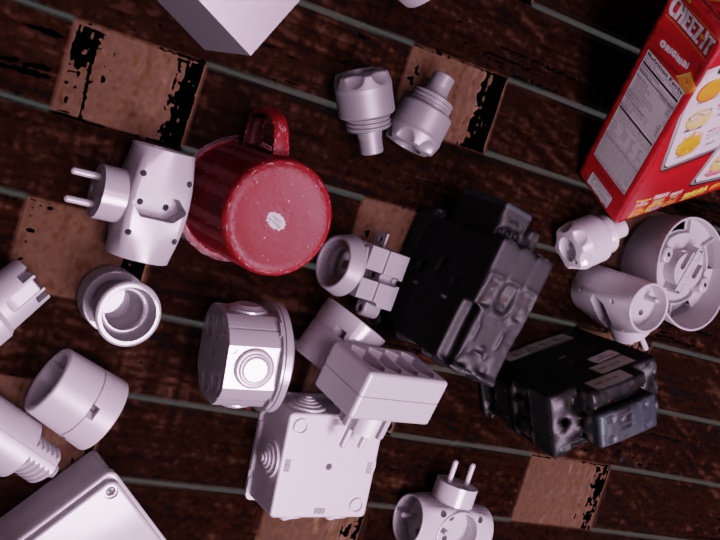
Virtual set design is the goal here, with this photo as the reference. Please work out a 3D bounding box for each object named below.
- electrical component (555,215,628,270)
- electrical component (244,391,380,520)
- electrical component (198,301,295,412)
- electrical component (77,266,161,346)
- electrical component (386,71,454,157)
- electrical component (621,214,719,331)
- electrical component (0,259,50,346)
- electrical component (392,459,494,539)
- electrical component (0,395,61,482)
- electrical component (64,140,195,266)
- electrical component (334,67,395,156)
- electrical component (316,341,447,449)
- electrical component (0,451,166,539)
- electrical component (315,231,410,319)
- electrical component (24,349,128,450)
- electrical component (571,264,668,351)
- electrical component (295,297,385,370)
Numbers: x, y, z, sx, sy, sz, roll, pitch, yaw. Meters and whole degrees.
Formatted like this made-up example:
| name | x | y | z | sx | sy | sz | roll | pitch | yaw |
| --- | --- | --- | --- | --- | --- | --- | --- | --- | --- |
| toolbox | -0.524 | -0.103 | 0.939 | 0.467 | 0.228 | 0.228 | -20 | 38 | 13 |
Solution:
| name | x | y | z | sx | sy | sz | roll | pitch | yaw |
| --- | --- | --- | --- | --- | --- | --- | --- | --- | --- |
| electrical component | 0.203 | -0.027 | 0.928 | 0.062 | 0.043 | 0.043 | -21 | 112 | -24 |
| electrical component | -0.034 | 0.145 | 0.837 | 0.100 | 0.048 | 0.099 | 7 | 99 | -30 |
| electrical component | -0.082 | 0.061 | 0.772 | 0.051 | 0.080 | 0.080 | 6 | 100 | -25 |
| electrical component | -0.165 | 0.023 | 0.729 | 0.045 | 0.055 | 0.045 | -8 | 106 | -27 |
| electrical component | 0.050 | -0.121 | 0.819 | 0.043 | 0.043 | 0.062 | 29 | 86 | -31 |
| electrical component | 0.286 | -0.001 | 0.969 | 0.099 | 0.064 | 0.099 | -8 | 106 | -27 |
| electrical component | -0.232 | 0.020 | 0.701 | 0.046 | 0.040 | 0.040 | -44 | 119 | -20 |
| electrical component | 0.077 | 0.200 | 0.915 | 0.077 | 0.044 | 0.079 | 16 | 94 | -31 |
| electrical component | -0.236 | 0.114 | 0.720 | 0.043 | 0.043 | 0.081 | -51 | 121 | -9 |
| electrical component | -0.158 | -0.049 | 0.721 | 0.079 | 0.043 | 0.077 | 13 | 96 | -30 |
| electrical component | 0.005 | -0.117 | 0.795 | 0.043 | 0.043 | 0.062 | -18 | 112 | -24 |
| electrical component | 0.008 | 0.100 | 0.796 | 0.083 | 0.047 | 0.075 | 12 | 109 | -44 |
| electrical component | -0.196 | 0.204 | 0.757 | 0.109 | 0.056 | 0.108 | -37 | 117 | -16 |
| electrical component | 0.000 | 0.000 | 0.821 | 0.055 | 0.048 | 0.066 | 18 | 93 | -39 |
| electrical component | -0.194 | 0.086 | 0.731 | 0.047 | 0.055 | 0.055 | 40 | 82 | -27 |
| electrical component | 0.232 | 0.038 | 0.941 | 0.043 | 0.077 | 0.079 | -37 | 118 | -16 |
| electrical component | -0.017 | 0.056 | 0.821 | 0.055 | 0.055 | 0.047 | 41 | 85 | -31 |
